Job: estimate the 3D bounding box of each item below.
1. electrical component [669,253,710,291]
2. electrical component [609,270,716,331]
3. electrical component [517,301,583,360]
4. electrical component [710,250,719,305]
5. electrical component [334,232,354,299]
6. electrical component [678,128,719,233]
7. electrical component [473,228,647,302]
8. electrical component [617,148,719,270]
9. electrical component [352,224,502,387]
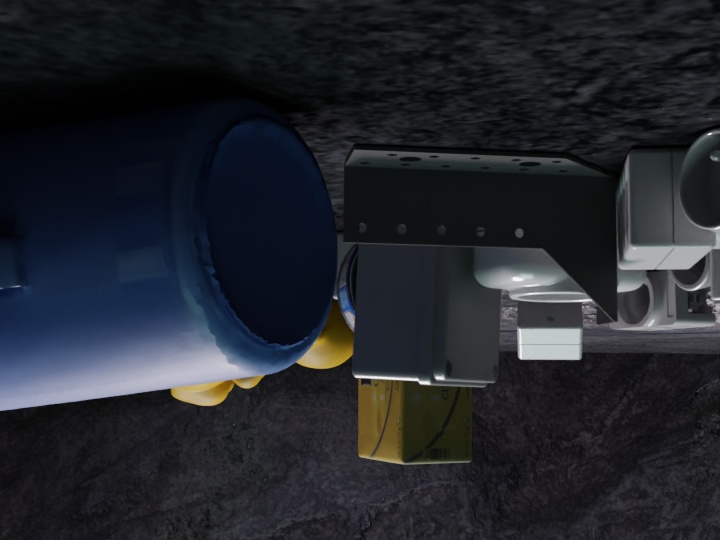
[{"bbox_3d":[0.245,-0.009,0.716,0.065,0.044,0.044,-2,175,-21],"label":"electrical component"},{"bbox_3d":[0.272,0.028,0.986,0.056,0.050,0.089,3,173,-27],"label":"electrical component"},{"bbox_3d":[0.142,0.012,0.803,0.047,0.083,0.075,0,135,10],"label":"electrical component"},{"bbox_3d":[0.243,-0.011,0.607,0.096,0.061,0.062,5,172,-33],"label":"electrical component"},{"bbox_3d":[0.000,0.000,0.783,0.077,0.047,0.066,-5,172,37],"label":"electrical component"},{"bbox_3d":[0.191,-0.038,0.454,0.077,0.043,0.079,4,173,-25],"label":"electrical component"},{"bbox_3d":[0.113,-0.014,0.605,0.095,0.059,0.054,4,172,-28],"label":"electrical component"},{"bbox_3d":[0.167,-0.028,0.526,0.076,0.047,0.083,0,173,9],"label":"electrical component"},{"bbox_3d":[0.042,0.013,0.634,0.056,0.108,0.109,1,174,24],"label":"electrical component"}]
